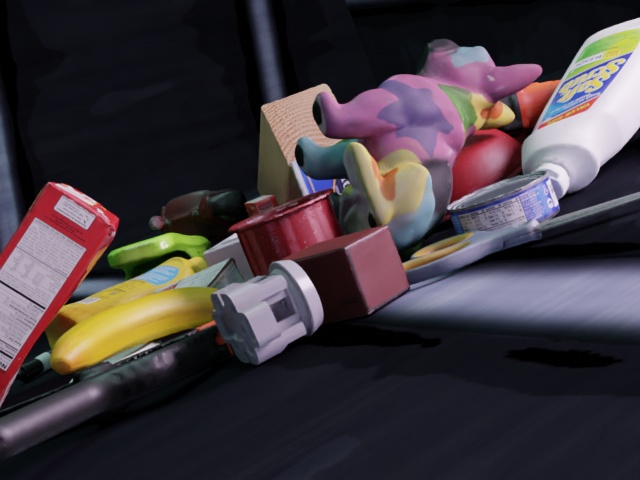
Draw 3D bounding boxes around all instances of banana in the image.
[{"bbox_3d":[-0.139,0.065,0.836,0.197,0.037,0.070,-17,6,-43],"label":"banana"}]

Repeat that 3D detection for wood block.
[{"bbox_3d":[-0.020,-0.093,1.340,0.090,0.091,0.206,-21,-22,-14],"label":"wood block"}]

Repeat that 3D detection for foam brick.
[{"bbox_3d":[0.015,0.028,0.774,0.078,0.053,0.051,-14,9,44],"label":"foam brick"}]

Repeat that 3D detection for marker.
[{"bbox_3d":[-0.267,0.117,1.102,0.020,0.020,0.120,-17,8,36],"label":"marker"}]

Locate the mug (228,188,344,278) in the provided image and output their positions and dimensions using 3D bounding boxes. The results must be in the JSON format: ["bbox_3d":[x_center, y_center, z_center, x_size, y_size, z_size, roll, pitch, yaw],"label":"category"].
[{"bbox_3d":[-0.021,0.012,0.888,0.093,0.081,0.117,-23,7,-15],"label":"mug"}]

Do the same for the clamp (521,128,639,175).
[{"bbox_3d":[0.270,-0.102,1.083,0.120,0.039,0.171,-8,17,45],"label":"clamp"}]

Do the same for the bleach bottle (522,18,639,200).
[{"bbox_3d":[0.251,-0.114,0.963,0.103,0.068,0.250,-11,28,40],"label":"bleach bottle"}]

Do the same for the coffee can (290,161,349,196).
[{"bbox_3d":[0.049,-0.065,1.200,0.140,0.103,0.103,-21,6,0],"label":"coffee can"}]

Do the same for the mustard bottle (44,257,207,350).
[{"bbox_3d":[-0.177,0.062,1.080,0.191,0.058,0.096,-26,13,-37],"label":"mustard bottle"}]

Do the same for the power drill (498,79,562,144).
[{"bbox_3d":[0.190,-0.122,1.175,0.184,0.057,0.187,-9,-6,4],"label":"power drill"}]

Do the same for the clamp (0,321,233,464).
[{"bbox_3d":[-0.152,0.105,0.724,0.209,0.036,0.165,-22,1,-21],"label":"clamp"}]

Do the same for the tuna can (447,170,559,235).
[{"bbox_3d":[0.148,-0.025,0.859,0.086,0.034,0.086,-21,6,2],"label":"tuna can"}]

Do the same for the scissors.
[{"bbox_3d":[0.144,-0.006,0.792,0.202,0.016,0.096,-20,6,8],"label":"scissors"}]

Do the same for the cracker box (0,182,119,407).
[{"bbox_3d":[-0.260,0.055,0.933,0.213,0.072,0.164,-58,9,-3],"label":"cracker box"}]

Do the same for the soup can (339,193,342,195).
[{"bbox_3d":[-0.007,0.001,0.993,0.102,0.068,0.068,-18,7,21],"label":"soup can"}]

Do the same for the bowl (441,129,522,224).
[{"bbox_3d":[0.129,-0.067,1.052,0.162,0.055,0.162,-32,7,4],"label":"bowl"}]

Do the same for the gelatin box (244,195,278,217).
[{"bbox_3d":[-0.062,-0.016,1.294,0.030,0.073,0.089,-23,7,-11],"label":"gelatin box"}]

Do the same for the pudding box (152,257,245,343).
[{"bbox_3d":[-0.120,0.060,0.973,0.090,0.039,0.113,-23,11,12],"label":"pudding box"}]
